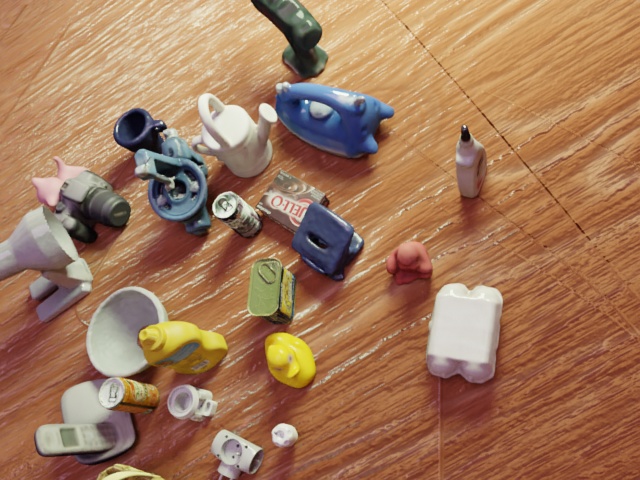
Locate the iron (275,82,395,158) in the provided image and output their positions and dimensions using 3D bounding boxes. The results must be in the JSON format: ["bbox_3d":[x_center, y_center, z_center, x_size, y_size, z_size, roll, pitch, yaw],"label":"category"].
[{"bbox_3d":[-0.002,-0.248,1.067,0.257,0.142,0.119,19,77,25],"label":"iron"}]

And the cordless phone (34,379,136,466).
[{"bbox_3d":[-0.413,0.308,0.979,0.094,0.185,0.147,-35,63,4],"label":"cordless phone"}]

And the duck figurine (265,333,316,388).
[{"bbox_3d":[-0.061,0.195,0.952,0.077,0.086,0.104,-43,62,0],"label":"duck figurine"}]

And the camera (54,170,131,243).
[{"bbox_3d":[-0.474,-0.064,1.189,0.136,0.101,0.143,22,79,25],"label":"camera"}]

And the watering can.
[{"bbox_3d":[-0.165,-0.208,1.081,0.173,0.194,0.100,-35,63,4],"label":"watering can"}]

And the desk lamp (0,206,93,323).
[{"bbox_3d":[-0.539,0.050,1.106,0.203,0.214,0.117,-37,62,4],"label":"desk lamp"}]

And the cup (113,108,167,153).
[{"bbox_3d":[-0.361,-0.220,1.211,0.117,0.095,0.091,-7,68,17],"label":"cup"}]

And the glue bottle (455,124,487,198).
[{"bbox_3d":[0.239,-0.135,0.920,0.037,0.173,0.078,11,74,23],"label":"glue bottle"}]

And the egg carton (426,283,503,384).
[{"bbox_3d":[0.221,0.141,0.881,0.107,0.069,0.150,5,72,21],"label":"egg carton"}]

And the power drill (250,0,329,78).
[{"bbox_3d":[-0.067,-0.423,1.119,0.075,0.209,0.229,-43,62,0],"label":"power drill"}]

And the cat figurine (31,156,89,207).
[{"bbox_3d":[-0.562,-0.118,1.232,0.067,0.118,0.128,-5,69,18],"label":"cat figurine"}]

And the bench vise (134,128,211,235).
[{"bbox_3d":[-0.293,-0.128,1.081,0.121,0.220,0.207,-36,63,4],"label":"bench vise"}]

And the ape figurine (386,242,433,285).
[{"bbox_3d":[0.146,0.033,0.936,0.077,0.092,0.076,24,80,26],"label":"ape figurine"}]

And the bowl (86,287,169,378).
[{"bbox_3d":[-0.343,0.177,1.066,0.167,0.075,0.167,-7,68,17],"label":"bowl"}]

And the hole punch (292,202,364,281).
[{"bbox_3d":[0.009,0.004,0.996,0.108,0.091,0.101,35,85,27],"label":"hole punch"}]
